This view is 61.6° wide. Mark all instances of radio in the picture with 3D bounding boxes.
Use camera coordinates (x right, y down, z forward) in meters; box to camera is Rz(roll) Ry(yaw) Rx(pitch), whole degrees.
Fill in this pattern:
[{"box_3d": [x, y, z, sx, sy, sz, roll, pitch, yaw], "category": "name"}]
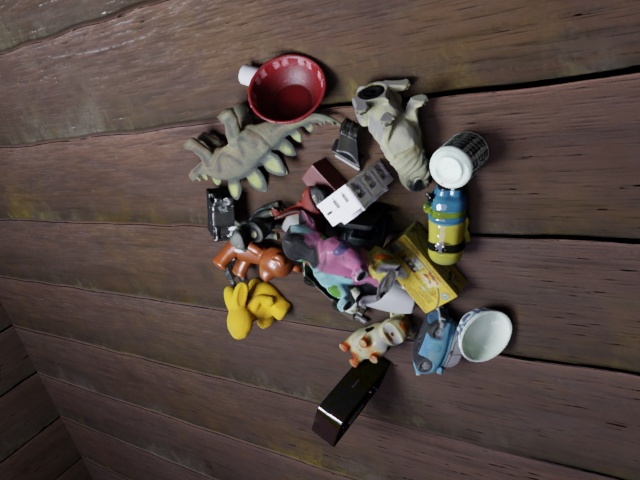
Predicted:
[{"box_3d": [0.076, 0.388, 1.326, 0.073, 0.229, 0.131, 32, 134, 21], "category": "radio"}]

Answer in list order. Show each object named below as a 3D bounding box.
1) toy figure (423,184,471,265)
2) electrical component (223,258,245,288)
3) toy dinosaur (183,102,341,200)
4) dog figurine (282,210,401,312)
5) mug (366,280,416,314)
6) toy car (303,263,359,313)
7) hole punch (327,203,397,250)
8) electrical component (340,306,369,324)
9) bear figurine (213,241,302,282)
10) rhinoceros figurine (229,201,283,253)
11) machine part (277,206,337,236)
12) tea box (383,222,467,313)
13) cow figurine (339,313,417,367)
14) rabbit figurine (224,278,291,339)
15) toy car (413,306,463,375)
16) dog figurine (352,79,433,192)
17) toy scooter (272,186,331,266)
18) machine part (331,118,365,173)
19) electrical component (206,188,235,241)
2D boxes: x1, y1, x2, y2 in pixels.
[{"box_3d": [0.244, -0.037, 1.046, 0.082, 0.089, 0.179, 19, 129, 32], "category": "toy figure"}, {"box_3d": [-0.239, 0.079, 1.475, 0.021, 0.063, 0.093, -5, 113, 37], "category": "electrical component"}, {"box_3d": [-0.158, -0.211, 1.227, 0.472, 0.105, 0.198, -22, 108, 41], "category": "toy dinosaur"}, {"box_3d": [0.030, 0.029, 1.078, 0.219, 0.191, 0.108, 44, 126, 33], "category": "dog figurine"}, {"box_3d": [0.167, 0.114, 1.204, 0.107, 0.081, 0.109, 17, 121, 12], "category": "mug"}, {"box_3d": [0.025, 0.101, 1.280, 0.202, 0.056, 0.073, 38, 127, 41], "category": "toy car"}, {"box_3d": [0.087, -0.025, 1.147, 0.142, 0.116, 0.092, 7, 124, 29], "category": "hole punch"}, {"box_3d": [0.075, 0.157, 1.316, 0.102, 0.045, 0.078, 27, 157, 23], "category": "electrical component"}, {"box_3d": [-0.152, 0.059, 1.350, 0.196, 0.120, 0.132, 32, 89, 35], "category": "bear figurine"}, {"box_3d": [-0.150, -0.033, 1.267, 0.112, 0.190, 0.073, -5, 110, 17], "category": "rhinoceros figurine"}, {"box_3d": [-0.003, -0.004, 1.250, 0.243, 0.079, 0.079, 38, 132, 10], "category": "machine part"}, {"box_3d": [0.215, 0.059, 1.138, 0.169, 0.068, 0.098, 50, 134, -2], "category": "tea box"}, {"box_3d": [0.144, 0.228, 1.269, 0.085, 0.127, 0.195, 52, 147, -1], "category": "cow figurine"}, {"box_3d": [-0.183, 0.183, 1.426, 0.122, 0.173, 0.162, -17, 109, 45], "category": "rabbit figurine"}, {"box_3d": [0.269, 0.226, 1.189, 0.103, 0.109, 0.161, 16, 116, -2], "category": "toy car"}, {"box_3d": [0.142, -0.195, 1.034, 0.172, 0.121, 0.190, -118, 5, -45], "category": "dog figurine"}, {"box_3d": [-0.039, -0.026, 1.175, 0.135, 0.075, 0.183, -1, 100, 19], "category": "toy scooter"}, {"box_3d": [0.059, -0.191, 1.091, 0.084, 0.039, 0.138, 42, 164, 14], "category": "machine part"}, {"box_3d": [-0.254, -0.069, 1.359, 0.134, 0.058, 0.114, -138, 48, -63], "category": "electrical component"}]
